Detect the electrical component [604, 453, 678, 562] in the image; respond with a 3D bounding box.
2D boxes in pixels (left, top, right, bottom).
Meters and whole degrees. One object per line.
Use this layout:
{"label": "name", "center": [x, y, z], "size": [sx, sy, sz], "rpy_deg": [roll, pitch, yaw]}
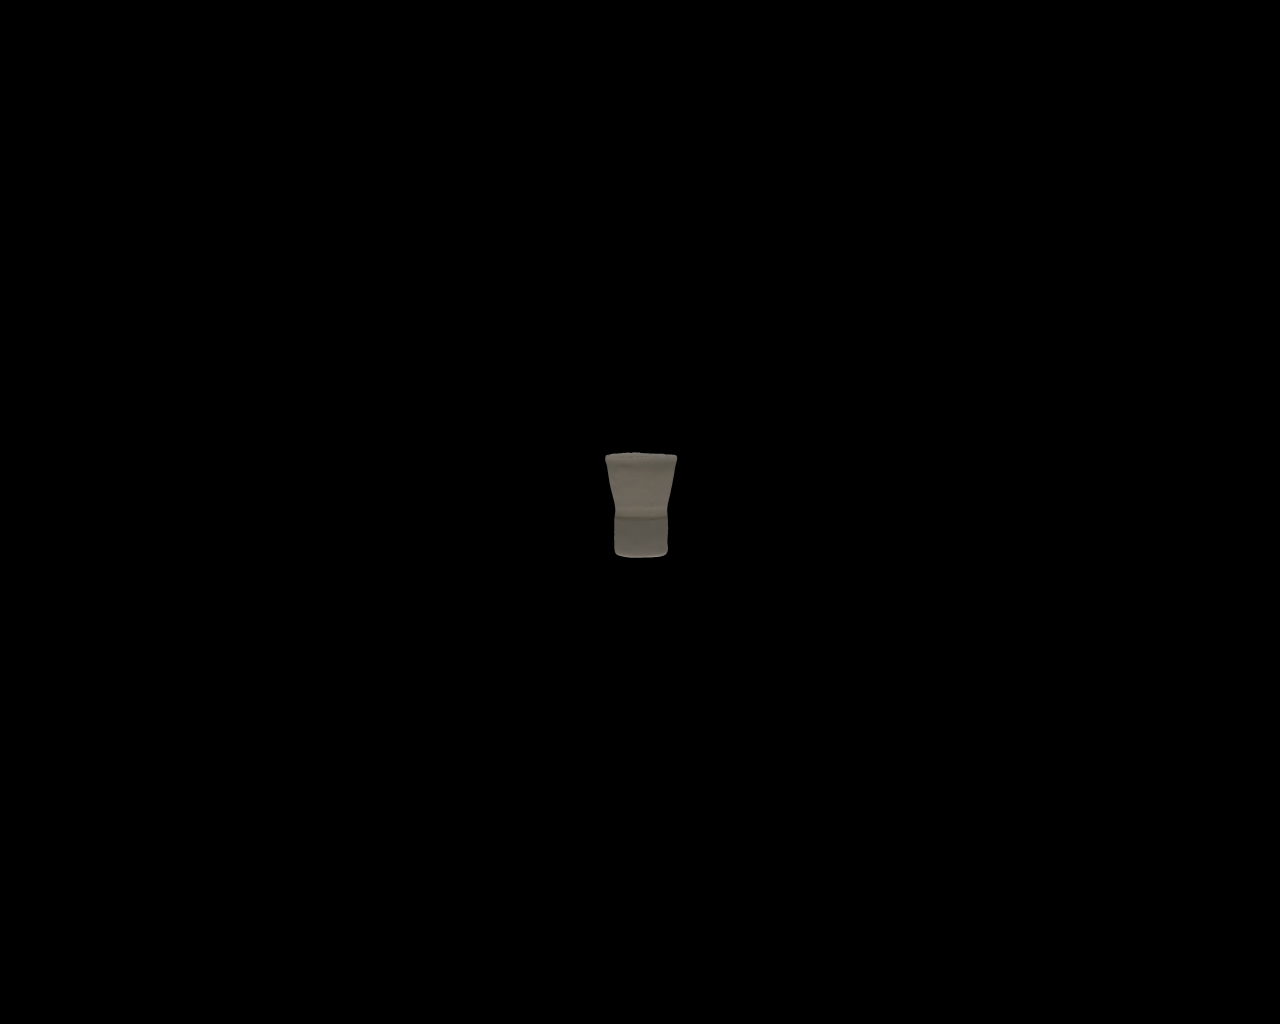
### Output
{"label": "electrical component", "center": [0.001, -0.003, 0.650], "size": [0.044, 0.065, 0.044], "rpy_deg": [0, 5, 0]}
